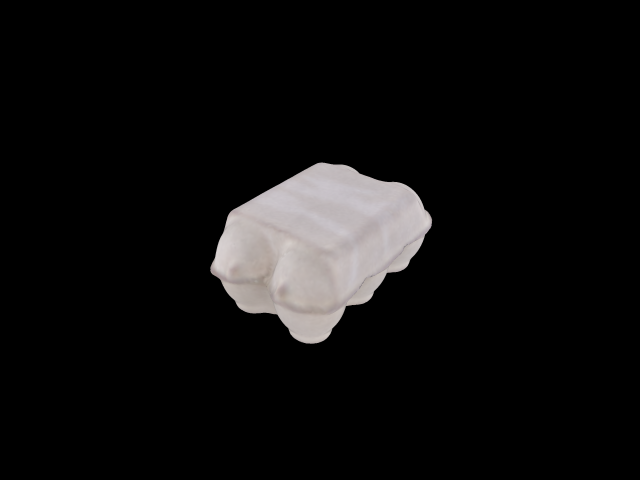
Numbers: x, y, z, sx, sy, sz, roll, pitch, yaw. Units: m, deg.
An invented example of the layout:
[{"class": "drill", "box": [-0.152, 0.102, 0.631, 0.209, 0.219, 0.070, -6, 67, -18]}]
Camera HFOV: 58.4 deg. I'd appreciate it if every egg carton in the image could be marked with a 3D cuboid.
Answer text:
[{"class": "egg carton", "box": [0.004, 0.001, 0.400, 0.107, 0.069, 0.151, 22, 39, 30]}]
